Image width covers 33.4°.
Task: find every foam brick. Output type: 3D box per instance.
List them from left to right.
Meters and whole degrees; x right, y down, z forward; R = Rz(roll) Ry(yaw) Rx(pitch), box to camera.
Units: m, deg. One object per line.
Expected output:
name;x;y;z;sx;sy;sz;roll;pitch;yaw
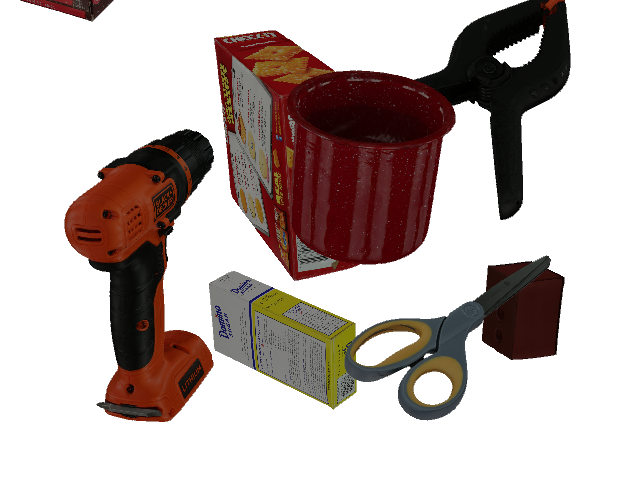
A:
foam brick;0.186;0.064;0.985;0.051;0.078;0.053;-6;19;-24

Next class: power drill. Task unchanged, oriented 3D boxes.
power drill;-0.121;0.023;0.789;0.057;0.188;0.184;4;23;18

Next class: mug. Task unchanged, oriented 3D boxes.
mug;0.029;-0.046;0.615;0.093;0.081;0.117;15;35;15

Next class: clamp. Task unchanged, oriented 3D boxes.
clamp;0.135;-0.112;0.818;0.165;0.209;0.036;38;-22;28

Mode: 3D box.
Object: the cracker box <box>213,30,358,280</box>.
cracker box;-0.030;-0.084;0.952;0.072;0.164;0.214;-11;25;-15

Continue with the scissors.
scissors;0.114;0.071;0.785;0.201;0.016;0.096;-17;49;-22

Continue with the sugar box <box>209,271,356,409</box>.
sugar box;-0.041;0.104;1.145;0.176;0.093;0.048;24;38;36

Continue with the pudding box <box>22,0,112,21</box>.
pudding box;-0.191;-0.215;0.809;0.090;0.039;0.113;17;38;4
